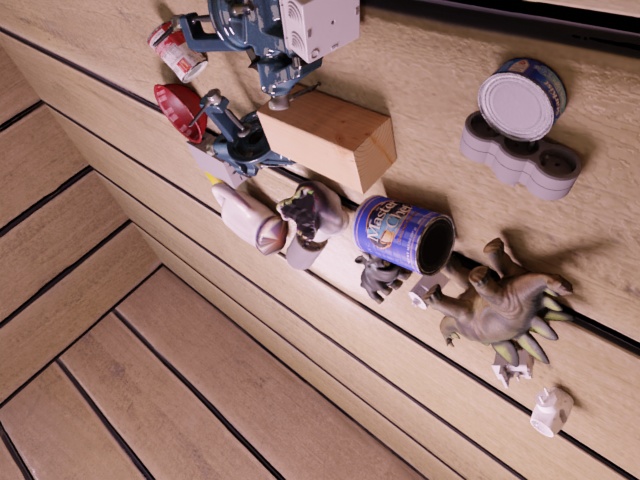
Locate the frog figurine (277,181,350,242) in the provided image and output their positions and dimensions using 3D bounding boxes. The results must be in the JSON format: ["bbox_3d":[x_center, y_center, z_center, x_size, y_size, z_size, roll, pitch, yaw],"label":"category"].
[{"bbox_3d":[0.003,-0.054,1.064,0.138,0.122,0.159,21,-175,30],"label":"frog figurine"}]

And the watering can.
[{"bbox_3d":[-0.179,-0.040,1.391,0.226,0.105,0.341,36,167,22],"label":"watering can"}]
